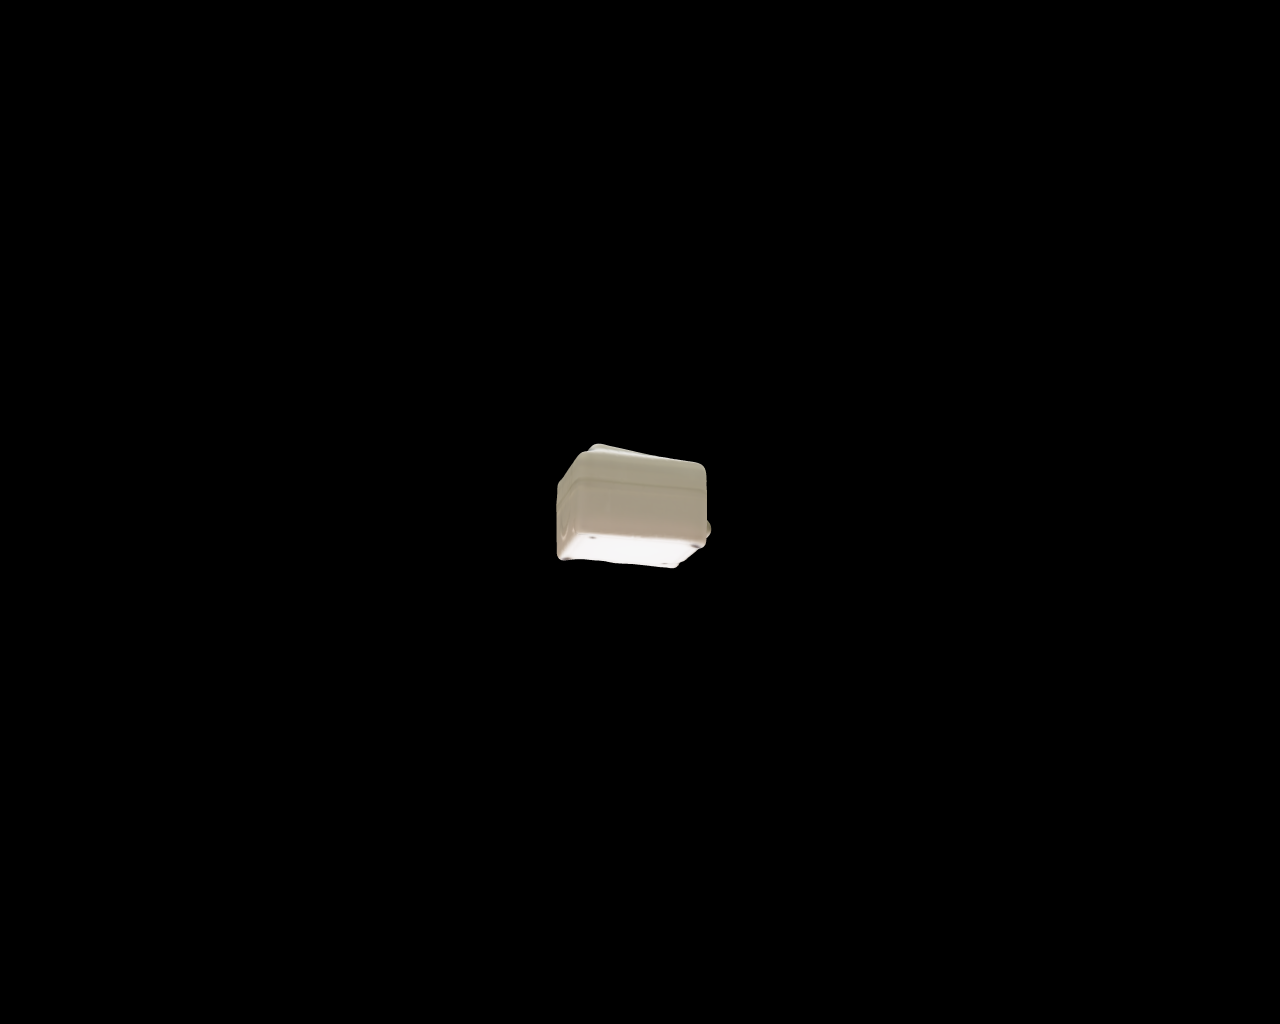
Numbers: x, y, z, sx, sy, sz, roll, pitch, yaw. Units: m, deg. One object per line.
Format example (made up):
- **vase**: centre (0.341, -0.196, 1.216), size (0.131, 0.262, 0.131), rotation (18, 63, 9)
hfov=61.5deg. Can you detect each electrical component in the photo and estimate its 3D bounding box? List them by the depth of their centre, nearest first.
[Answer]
- **electrical component**: centre (0.001, -0.003, 0.650), size (0.096, 0.061, 0.061), rotation (6, -19, -16)
